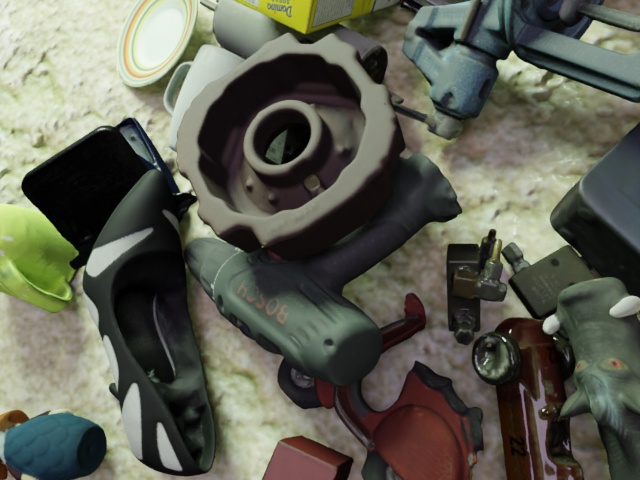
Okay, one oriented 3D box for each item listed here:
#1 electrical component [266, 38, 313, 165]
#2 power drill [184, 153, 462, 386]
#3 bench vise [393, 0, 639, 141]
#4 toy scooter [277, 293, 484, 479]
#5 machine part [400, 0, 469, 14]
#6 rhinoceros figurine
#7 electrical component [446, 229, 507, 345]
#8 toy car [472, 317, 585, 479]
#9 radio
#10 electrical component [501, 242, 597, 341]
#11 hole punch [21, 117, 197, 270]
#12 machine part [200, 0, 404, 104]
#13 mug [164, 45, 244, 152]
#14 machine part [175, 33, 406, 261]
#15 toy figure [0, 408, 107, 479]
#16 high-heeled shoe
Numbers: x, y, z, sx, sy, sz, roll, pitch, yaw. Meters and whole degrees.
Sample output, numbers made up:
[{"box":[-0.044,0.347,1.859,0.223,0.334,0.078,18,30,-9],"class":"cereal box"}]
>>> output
[{"box":[-0.027,-0.119,0.497,0.075,0.119,0.048,38,46,17],"class":"electrical component"},{"box":[-0.001,-0.001,0.459,0.207,0.085,0.232,-38,42,-12],"class":"power drill"},{"box":[0.177,-0.162,0.424,0.241,0.128,0.223,43,107,42],"class":"bench vise"},{"box":[0.064,0.122,0.432,0.135,0.075,0.184,-45,66,-5],"class":"toy scooter"},{"box":[0.146,-0.280,0.540,0.084,0.039,0.139,41,100,22],"class":"machine part"},{"box":[0.215,0.121,0.373,0.112,0.073,0.190,-3,76,-35],"class":"rhinoceros figurine"},{"box":[0.126,0.032,0.435,0.045,0.102,0.078,-3,98,15],"class":"electrical component"},{"box":[0.163,0.156,0.390,0.053,0.089,0.202,-21,63,46],"class":"toy car"},{"box":[0.302,0.013,0.404,0.131,0.073,0.230,-37,69,-10],"class":"radio"},{"box":[0.199,0.034,0.454,0.063,0.021,0.094,-32,70,1],"class":"electrical component"},{"box":[-0.206,-0.050,0.534,0.142,0.092,0.115,-31,114,3],"class":"hole punch"},{"box":[-0.021,-0.192,0.537,0.243,0.079,0.079,33,83,18],"class":"machine part"},{"box":[-0.114,-0.130,0.538,0.110,0.080,0.107,24,87,16],"class":"mug"},{"box":[-0.023,-0.071,0.415,0.179,0.056,0.179,-8,68,19],"class":"machine part"},{"box":[-0.273,0.188,0.490,0.155,0.064,0.057,-3,111,16],"class":"toy figure"},{"box":[-0.130,0.072,0.458,0.145,0.086,0.248,18,103,36],"class":"high-heeled shoe"}]
